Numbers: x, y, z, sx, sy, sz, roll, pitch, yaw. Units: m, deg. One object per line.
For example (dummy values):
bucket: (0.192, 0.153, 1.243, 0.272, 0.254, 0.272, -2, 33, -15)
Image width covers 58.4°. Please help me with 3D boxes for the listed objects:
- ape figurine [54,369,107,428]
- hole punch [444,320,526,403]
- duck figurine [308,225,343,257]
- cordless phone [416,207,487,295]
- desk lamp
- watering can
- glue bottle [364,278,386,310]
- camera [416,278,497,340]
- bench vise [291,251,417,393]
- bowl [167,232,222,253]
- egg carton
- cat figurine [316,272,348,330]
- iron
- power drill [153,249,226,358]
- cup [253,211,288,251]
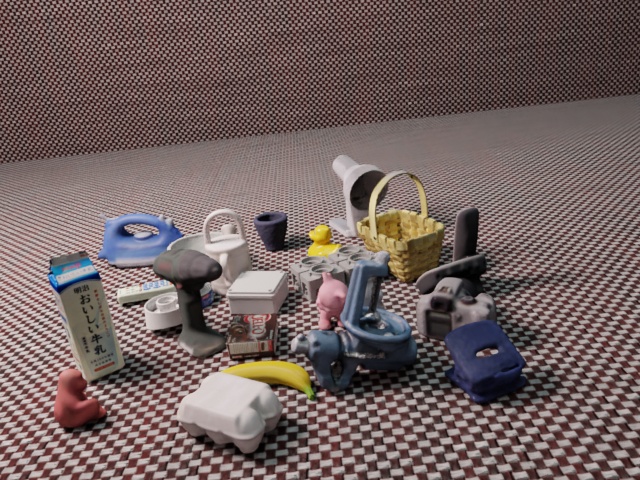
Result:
ape figurine: (-0.396, 0.252, 0.928, 0.076, 0.092, 0.077, -16, 23, -22)
hole punch: (0.263, 0.189, 0.910, 0.109, 0.091, 0.100, -14, 23, -20)
duck figurine: (0.013, 0.005, 1.450, 0.104, 0.086, 0.078, 11, 28, 37)
cordless phone: (0.273, 0.027, 1.190, 0.148, 0.185, 0.093, -17, 24, -25)
desk lamp: (0.095, -0.119, 1.566, 0.118, 0.214, 0.202, -15, 23, -22)
watering can: (-0.217, 0.019, 1.329, 0.101, 0.194, 0.172, -15, 23, -22)
glue bottle: (0.085, 0.117, 1.028, 0.078, 0.173, 0.037, -4, 22, 5)
camera: (0.266, 0.118, 1.076, 0.142, 0.101, 0.137, 6, 25, 29)
bench vise: (0.061, 0.134, 0.928, 0.208, 0.220, 0.121, -19, 25, -29)
bowl: (-0.299, 0.041, 1.458, 0.167, 0.075, 0.167, -5, 22, 2)
egg carton: (-0.135, 0.260, 0.869, 0.149, 0.069, 0.107, 6, 24, 27)
cat figurine: (0.025, 0.111, 1.135, 0.067, 0.118, 0.127, -6, 22, -1)
iron: (-0.468, -0.012, 1.547, 0.258, 0.141, 0.118, -5, 22, 4)
power drill: (-0.237, 0.110, 1.084, 0.076, 0.209, 0.228, -23, 27, -36)
cup: (-0.132, -0.023, 1.549, 0.092, 0.095, 0.117, -12, 22, -16)
